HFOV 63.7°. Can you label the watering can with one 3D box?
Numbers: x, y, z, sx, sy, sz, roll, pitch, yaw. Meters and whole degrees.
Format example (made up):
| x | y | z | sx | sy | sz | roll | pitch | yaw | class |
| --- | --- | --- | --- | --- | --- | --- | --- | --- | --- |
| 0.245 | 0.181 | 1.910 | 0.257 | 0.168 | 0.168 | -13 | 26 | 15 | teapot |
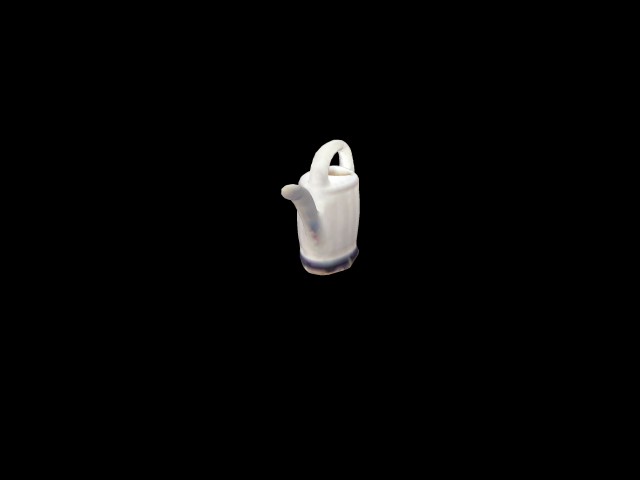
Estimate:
| x | y | z | sx | sy | sz | roll | pitch | yaw | class |
| --- | --- | --- | --- | --- | --- | --- | --- | --- | --- |
| 0.003 | -0.043 | 0.850 | 0.104 | 0.221 | 0.353 | 6 | 21 | 16 | watering can |
